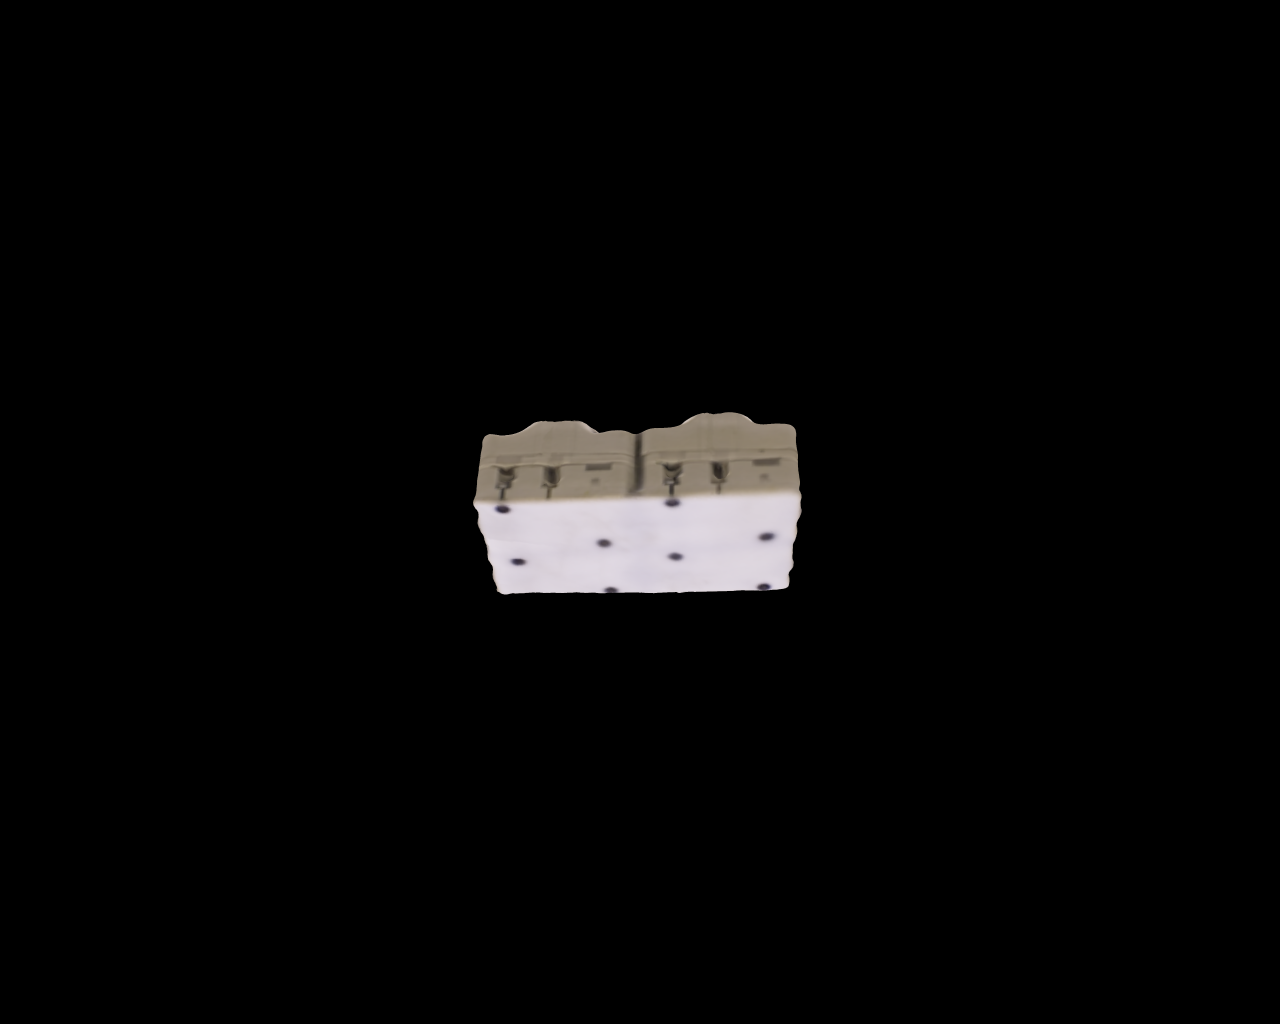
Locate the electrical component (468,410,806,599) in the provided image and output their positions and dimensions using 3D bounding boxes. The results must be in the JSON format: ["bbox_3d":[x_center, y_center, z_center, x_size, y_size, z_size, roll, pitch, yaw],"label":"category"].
[{"bbox_3d":[0.001,-0.003,0.650,0.186,0.060,0.105,-2,-35,2],"label":"electrical component"}]
